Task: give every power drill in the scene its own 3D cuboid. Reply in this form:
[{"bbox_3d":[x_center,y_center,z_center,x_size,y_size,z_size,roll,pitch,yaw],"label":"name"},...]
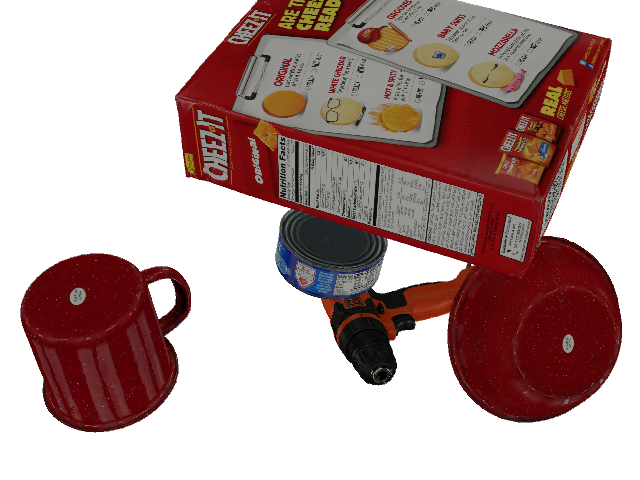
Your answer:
[{"bbox_3d":[0.105,0.084,1.129,0.187,0.057,0.184,-6,28,-12],"label":"power drill"}]

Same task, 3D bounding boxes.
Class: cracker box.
[{"bbox_3d":[0.047,-0.078,0.638,0.214,0.072,0.164,17,47,16],"label":"cracker box"}]

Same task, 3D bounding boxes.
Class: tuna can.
[{"bbox_3d":[0.008,0.008,0.841,0.086,0.034,0.086,7,37,-6],"label":"tuna can"}]

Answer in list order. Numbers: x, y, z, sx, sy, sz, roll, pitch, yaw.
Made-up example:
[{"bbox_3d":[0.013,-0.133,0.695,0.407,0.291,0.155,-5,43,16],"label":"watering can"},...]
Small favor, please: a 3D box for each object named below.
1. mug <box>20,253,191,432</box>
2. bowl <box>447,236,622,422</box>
[{"bbox_3d":[-0.136,0.057,0.699,0.117,0.081,0.093,-30,47,-22],"label":"mug"},{"bbox_3d":[0.189,0.079,0.879,0.162,0.162,0.055,0,7,-16],"label":"bowl"}]
